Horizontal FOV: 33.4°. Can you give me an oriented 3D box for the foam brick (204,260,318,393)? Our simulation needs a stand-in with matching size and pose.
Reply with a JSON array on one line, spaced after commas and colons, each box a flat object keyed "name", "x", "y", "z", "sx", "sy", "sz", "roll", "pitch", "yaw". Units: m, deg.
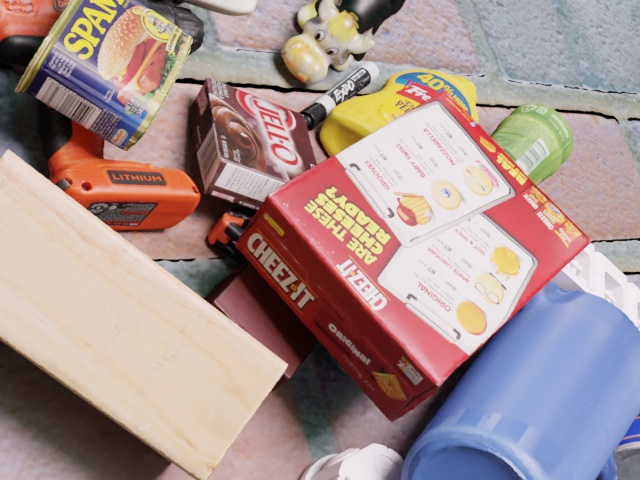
[{"name": "foam brick", "x": -0.048, "y": 0.065, "z": 0.752, "sx": 0.078, "sy": 0.053, "sz": 0.051, "roll": 47, "pitch": 45, "yaw": -6}]

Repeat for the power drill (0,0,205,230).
[{"name": "power drill", "x": -0.148, "y": -0.100, "z": 0.771, "sx": 0.184, "sy": 0.057, "sz": 0.188, "roll": -3, "pitch": 64, "yaw": -36}]

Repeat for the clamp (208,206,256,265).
[{"name": "clamp", "x": -0.005, "y": 0.001, "z": 0.837, "sx": 0.171, "sy": 0.039, "sz": 0.120, "roll": 22, "pitch": 36, "yaw": -25}]

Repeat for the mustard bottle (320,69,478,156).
[{"name": "mustard bottle", "x": 0.089, "y": -0.107, "z": 0.959, "sx": 0.096, "sy": 0.058, "sz": 0.191, "roll": 41, "pitch": 42, "yaw": 13}]

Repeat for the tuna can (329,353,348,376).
[{"name": "tuna can", "x": 0.051, "y": 0.074, "z": 0.802, "sx": 0.086, "sy": 0.086, "sz": 0.033, "roll": 26, "pitch": 49, "yaw": -24}]

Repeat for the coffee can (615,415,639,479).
[{"name": "coffee can", "x": 0.308, "y": 0.157, "z": 0.944, "sx": 0.102, "sy": 0.103, "sz": 0.140, "roll": 37, "pitch": 47, "yaw": -15}]

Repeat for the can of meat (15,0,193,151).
[{"name": "can of meat", "x": -0.140, "y": -0.119, "z": 0.709, "sx": 0.084, "sy": 0.058, "sz": 0.102, "roll": 32, "pitch": 48, "yaw": -16}]

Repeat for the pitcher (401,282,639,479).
[{"name": "pitcher", "x": 0.158, "y": 0.145, "z": 0.784, "sx": 0.149, "sy": 0.145, "sz": 0.242, "roll": 31, "pitch": 30, "yaw": 16}]

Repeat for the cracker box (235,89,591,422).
[{"name": "cracker box", "x": 0.071, "y": 0.003, "z": 0.757, "sx": 0.164, "sy": 0.072, "sz": 0.213, "roll": 48, "pitch": 48, "yaw": 9}]

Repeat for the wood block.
[{"name": "wood block", "x": -0.135, "y": 0.047, "z": 0.648, "sx": 0.206, "sy": 0.091, "sz": 0.090, "roll": 39, "pitch": 76, "yaw": -14}]

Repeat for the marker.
[{"name": "marker", "x": 0.016, "y": -0.127, "z": 0.943, "sx": 0.020, "sy": 0.020, "sz": 0.120, "roll": 50, "pitch": 45, "yaw": -3}]

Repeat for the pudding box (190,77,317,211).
[{"name": "pudding box", "x": -0.050, "y": -0.068, "z": 0.818, "sx": 0.089, "sy": 0.039, "sz": 0.113, "roll": 18, "pitch": 37, "yaw": -26}]
